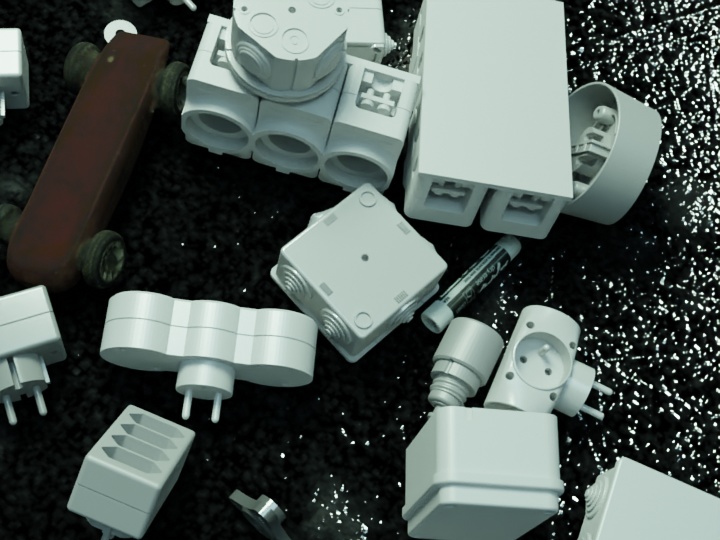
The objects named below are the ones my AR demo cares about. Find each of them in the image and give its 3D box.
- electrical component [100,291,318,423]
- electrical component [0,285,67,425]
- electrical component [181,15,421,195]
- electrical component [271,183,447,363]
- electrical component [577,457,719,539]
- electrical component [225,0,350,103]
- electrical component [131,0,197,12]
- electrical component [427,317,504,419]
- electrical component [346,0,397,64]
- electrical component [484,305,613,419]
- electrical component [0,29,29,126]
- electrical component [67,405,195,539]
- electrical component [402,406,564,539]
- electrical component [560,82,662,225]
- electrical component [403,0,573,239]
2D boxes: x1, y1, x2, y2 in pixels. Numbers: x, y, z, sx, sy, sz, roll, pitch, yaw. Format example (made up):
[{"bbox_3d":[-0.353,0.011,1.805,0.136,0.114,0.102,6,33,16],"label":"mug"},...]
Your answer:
[{"bbox_3d":[-0.099,0.062,0.699,0.138,0.052,0.073,8,68,-7],"label":"electrical component"},{"bbox_3d":[-0.220,0.060,0.682,0.066,0.047,0.076,-17,73,-16],"label":"electrical component"},{"bbox_3d":[-0.044,-0.109,0.756,0.150,0.089,0.061,16,67,-3],"label":"electrical component"},{"bbox_3d":[0.000,0.000,0.743,0.100,0.048,0.099,-39,80,-21],"label":"electrical component"},{"bbox_3d":[0.190,0.183,0.704,0.100,0.048,0.099,24,67,0],"label":"electrical component"},{"bbox_3d":[-0.046,-0.153,0.695,0.080,0.051,0.080,3,68,-8],"label":"electrical component"},{"bbox_3d":[-0.141,-0.226,0.809,0.066,0.047,0.076,-39,79,-21],"label":"electrical component"},{"bbox_3d":[0.068,0.069,0.732,0.040,0.040,0.078,28,67,2],"label":"electrical component"},{"bbox_3d":[-0.021,-0.177,0.803,0.096,0.061,0.061,-1,69,-10],"label":"electrical component"},{"bbox_3d":[0.135,0.075,0.739,0.079,0.044,0.077,26,67,1],"label":"electrical component"},{"bbox_3d":[-0.266,-0.122,0.746,0.066,0.047,0.076,-4,70,-11],"label":"electrical component"},{"bbox_3d":[-0.144,0.137,0.656,0.047,0.083,0.075,23,105,0],"label":"electrical component"},{"bbox_3d":[0.074,0.130,0.670,0.078,0.113,0.057,5,65,-8],"label":"electrical component"},{"bbox_3d":[0.172,-0.083,0.783,0.064,0.099,0.099,20,67,-8],"label":"electrical component"},{"bbox_3d":[0.091,-0.118,0.784,0.105,0.060,0.186,9,57,-6],"label":"electrical component"}]
